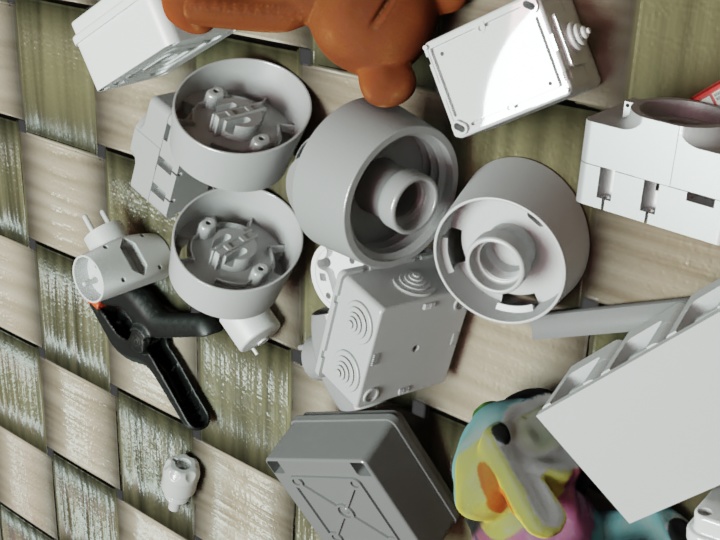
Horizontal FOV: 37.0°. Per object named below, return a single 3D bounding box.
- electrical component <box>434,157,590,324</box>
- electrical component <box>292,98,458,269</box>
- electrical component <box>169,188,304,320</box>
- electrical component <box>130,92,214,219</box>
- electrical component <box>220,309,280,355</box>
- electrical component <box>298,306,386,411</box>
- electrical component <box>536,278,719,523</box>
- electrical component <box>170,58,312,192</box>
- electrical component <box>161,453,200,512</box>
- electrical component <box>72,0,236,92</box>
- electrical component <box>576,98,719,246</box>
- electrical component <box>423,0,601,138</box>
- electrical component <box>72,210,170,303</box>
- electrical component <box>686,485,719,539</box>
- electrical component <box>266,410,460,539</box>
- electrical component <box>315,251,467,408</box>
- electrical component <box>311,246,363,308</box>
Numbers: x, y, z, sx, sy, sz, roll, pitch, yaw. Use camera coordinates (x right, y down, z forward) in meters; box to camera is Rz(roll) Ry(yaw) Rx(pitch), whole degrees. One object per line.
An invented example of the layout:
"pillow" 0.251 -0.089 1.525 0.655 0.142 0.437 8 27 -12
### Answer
"electrical component" 0.098 -0.017 0.699 0.099 0.064 0.099 15 123 24
"electrical component" 0.017 -0.053 0.703 0.060 0.108 0.108 32 125 42
"electrical component" -0.099 -0.012 0.838 0.099 0.099 0.064 44 136 21
"electrical component" -0.149 -0.098 0.879 0.056 0.050 0.089 40 128 24
"electrical component" -0.099 0.031 0.891 0.078 0.040 0.040 54 133 12
"electrical component" -0.018 0.066 0.830 0.079 0.043 0.077 -10 99 44
"electrical component" 0.193 0.072 0.626 0.089 0.062 0.150 49 133 -1
"electrical component" -0.091 -0.107 0.795 0.099 0.099 0.064 43 135 22
"electrical component" -0.173 0.206 1.027 0.035 0.035 0.061 36 128 26
"electrical component" -0.162 -0.189 0.837 0.113 0.078 0.057 -18 97 44
"electrical component" 0.168 -0.057 0.572 0.089 0.050 0.055 22 122 36
"electrical component" 0.099 -0.126 0.647 0.096 0.061 0.061 -19 93 36
"electrical component" -0.218 -0.018 0.952 0.043 0.077 0.079 -38 80 43
"electrical component" 0.250 0.161 0.605 0.113 0.078 0.057 13 117 38
"electrical component" 0.002 0.163 0.816 0.109 0.056 0.108 -8 122 43
"electrical component" 0.025 0.042 0.746 0.048 0.100 0.099 42 130 39
"electrical component" 0.000 0.000 0.786 0.055 0.047 0.055 16 116 37
